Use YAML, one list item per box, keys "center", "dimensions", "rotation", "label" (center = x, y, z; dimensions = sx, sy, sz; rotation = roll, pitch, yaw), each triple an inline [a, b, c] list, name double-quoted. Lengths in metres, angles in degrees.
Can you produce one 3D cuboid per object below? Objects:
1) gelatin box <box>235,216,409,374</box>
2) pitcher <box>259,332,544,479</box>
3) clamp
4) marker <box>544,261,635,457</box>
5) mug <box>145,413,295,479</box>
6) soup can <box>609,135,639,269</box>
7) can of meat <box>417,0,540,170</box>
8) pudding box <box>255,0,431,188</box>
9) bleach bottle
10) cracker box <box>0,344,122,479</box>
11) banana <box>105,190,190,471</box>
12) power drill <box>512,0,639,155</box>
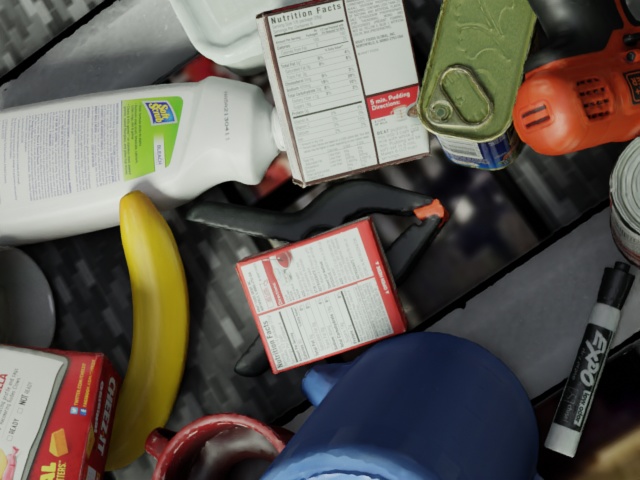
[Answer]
- center: [0.001, 0.033, 0.657]
  dimensions: [0.089, 0.030, 0.073]
  rotation: [-19, 94, 9]
  label: "gelatin box"
- center: [0.050, 0.133, 0.542]
  dimensions: [0.149, 0.242, 0.145]
  rotation: [-16, 90, 14]
  label: "pitcher"
- center: [-0.005, 0.001, 0.693]
  dimensions: [0.171, 0.039, 0.120]
  rotation: [-29, 86, 7]
  label: "clamp"
- center: [0.164, 0.071, 0.644]
  dimensions: [0.020, 0.020, 0.121]
  rotation: [19, 86, 18]
  label: "marker"
- center: [-0.055, 0.149, 0.658]
  dimensions: [0.117, 0.081, 0.093]
  rotation: [24, 87, 18]
  label: "mug"
- center: [0.199, -0.020, 0.607]
  dimensions: [0.068, 0.102, 0.068]
  rotation: [-3, 79, 15]
  label: "soup can"
- center: [0.102, -0.100, 0.659]
  dimensions: [0.057, 0.084, 0.102]
  rotation: [12, 83, 16]
  label: "can of meat"
- center: [0.016, -0.098, 0.673]
  dimensions: [0.090, 0.039, 0.113]
  rotation: [-14, 100, -7]
  label: "pudding box"
- center: [-0.131, -0.052, 0.729]
  dimensions: [0.251, 0.068, 0.102]
  rotation: [-7, 80, 12]
  label: "bleach bottle"
- center: [-0.239, 0.142, 0.633]
  dimensions: [0.214, 0.072, 0.164]
  rotation: [5, 68, 4]
  label: "cracker box"
- center: [-0.119, 0.069, 0.699]
  dimensions: [0.037, 0.069, 0.198]
  rotation: [16, 91, 61]
  label: "banana"
- center: [0.162, -0.148, 0.605]
  dimensions: [0.057, 0.184, 0.187]
  rotation: [-24, 84, 53]
  label: "power drill"
